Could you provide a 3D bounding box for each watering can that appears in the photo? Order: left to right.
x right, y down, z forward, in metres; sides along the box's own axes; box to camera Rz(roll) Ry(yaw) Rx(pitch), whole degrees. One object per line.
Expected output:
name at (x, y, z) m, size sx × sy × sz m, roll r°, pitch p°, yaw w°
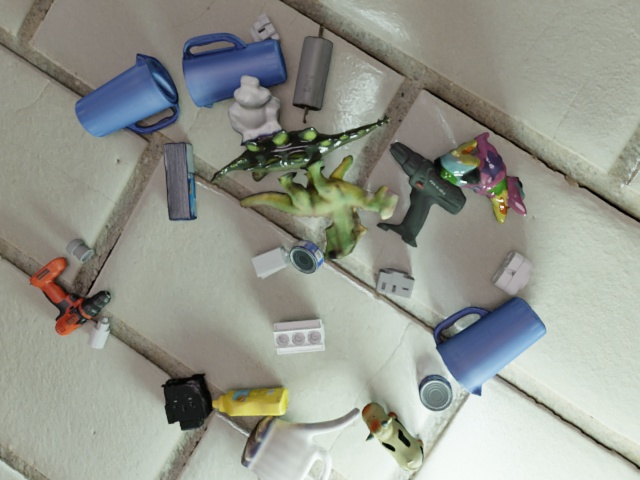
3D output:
watering can at (-0.062, 0.520, 1.306) m, size 0.225 × 0.346 × 0.104 m, roll 31°, pitch 7°, yaw 5°

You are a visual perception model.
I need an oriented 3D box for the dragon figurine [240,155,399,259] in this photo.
dragon figurine at (0.004, -0.064, 1.271) m, size 0.407 × 0.243 × 0.123 m, roll -21°, pitch -1°, yaw 27°

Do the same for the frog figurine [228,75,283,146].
frog figurine at (-0.166, -0.330, 1.268) m, size 0.137 × 0.156 × 0.125 m, roll -6°, pitch 31°, yaw 21°
